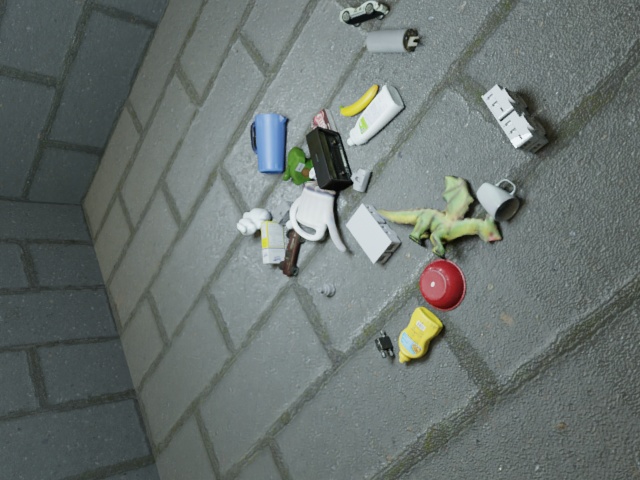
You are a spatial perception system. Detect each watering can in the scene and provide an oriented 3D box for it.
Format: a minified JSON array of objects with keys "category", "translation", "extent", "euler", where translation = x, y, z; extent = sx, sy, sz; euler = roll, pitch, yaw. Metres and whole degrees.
[{"category":"watering can","translation":[0.006,-0.097,1.928],"extent":[0.351,0.104,0.223],"euler":[26,104,46]}]

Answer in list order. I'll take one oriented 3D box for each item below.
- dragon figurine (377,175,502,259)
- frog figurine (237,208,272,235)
[{"category":"dragon figurine","translation":[0.367,-0.087,1.581],"extent":[0.416,0.121,0.242],"euler":[39,97,39]},{"category":"frog figurine","translation":[-0.288,-0.080,2.195],"extent":[0.139,0.159,0.121],"euler":[32,109,43]}]
